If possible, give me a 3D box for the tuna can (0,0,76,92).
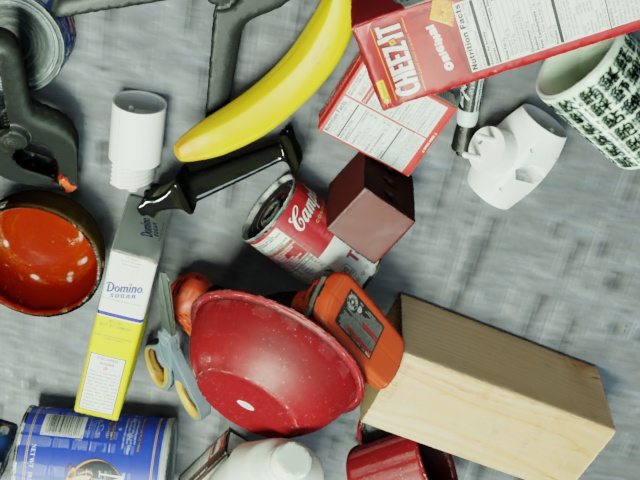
[{"bbox_3d":[-0.235,-0.158,0.827,0.086,0.033,0.086,1,122,2],"label":"tuna can"}]

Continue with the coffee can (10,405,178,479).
[{"bbox_3d":[-0.212,0.215,1.017,0.140,0.103,0.103,6,122,-2],"label":"coffee can"}]

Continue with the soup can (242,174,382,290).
[{"bbox_3d":[-0.006,0.001,0.898,0.102,0.068,0.069,37,116,-20],"label":"soup can"}]

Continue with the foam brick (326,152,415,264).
[{"bbox_3d":[0.041,-0.031,0.871,0.053,0.078,0.051,35,118,-18],"label":"foam brick"}]

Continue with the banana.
[{"bbox_3d":[-0.032,-0.128,0.823,0.069,0.037,0.198,28,112,-39],"label":"banana"}]

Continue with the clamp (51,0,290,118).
[{"bbox_3d":[-0.073,-0.183,0.804,0.210,0.036,0.164,-35,124,18],"label":"clamp"}]

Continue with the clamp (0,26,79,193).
[{"bbox_3d":[-0.237,-0.095,0.828,0.120,0.039,0.171,-24,146,25],"label":"clamp"}]

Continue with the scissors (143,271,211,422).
[{"bbox_3d":[-0.119,0.101,0.924,0.096,0.016,0.202,50,153,10],"label":"scissors"}]

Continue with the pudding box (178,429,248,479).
[{"bbox_3d":[-0.075,0.253,1.075,0.113,0.039,0.090,34,116,-20],"label":"pudding box"}]

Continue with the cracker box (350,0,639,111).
[{"bbox_3d":[0.132,-0.175,0.727,0.214,0.164,0.072,-17,118,12],"label":"cracker box"}]

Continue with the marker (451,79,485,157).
[{"bbox_3d":[0.121,-0.122,0.846,0.020,0.020,0.121,4,122,-1],"label":"marker"}]

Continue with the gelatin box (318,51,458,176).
[{"bbox_3d":[0.053,-0.103,0.854,0.089,0.030,0.073,26,121,-14],"label":"gelatin box"}]

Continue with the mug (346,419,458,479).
[{"bbox_3d":[0.073,0.215,1.024,0.082,0.093,0.117,-23,88,20],"label":"mug"}]

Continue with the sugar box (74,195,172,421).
[{"bbox_3d":[-0.170,0.060,0.925,0.048,0.093,0.176,16,121,-9],"label":"sugar box"}]

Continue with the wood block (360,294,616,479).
[{"bbox_3d":[0.147,0.140,0.966,0.206,0.091,0.090,21,121,-11],"label":"wood block"}]

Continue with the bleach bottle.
[{"bbox_3d":[-0.045,0.223,0.925,0.102,0.068,0.251,15,151,-10],"label":"bleach bottle"}]

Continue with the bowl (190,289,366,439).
[{"bbox_3d":[-0.047,0.112,0.863,0.162,0.055,0.162,21,146,15],"label":"bowl"}]

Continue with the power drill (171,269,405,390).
[{"bbox_3d":[-0.023,0.093,0.921,0.188,0.057,0.184,-10,133,41],"label":"power drill"}]
